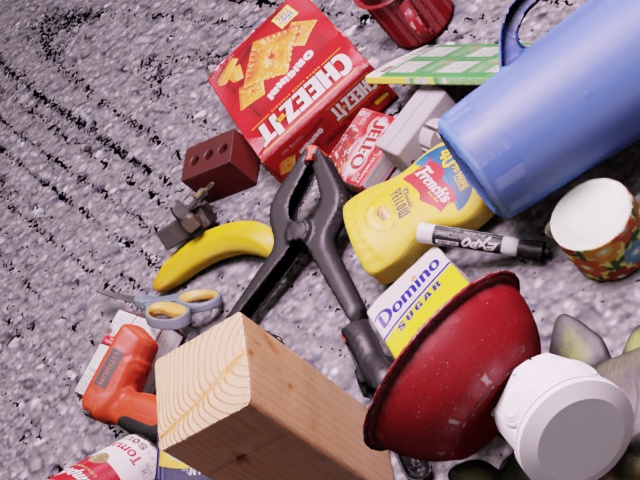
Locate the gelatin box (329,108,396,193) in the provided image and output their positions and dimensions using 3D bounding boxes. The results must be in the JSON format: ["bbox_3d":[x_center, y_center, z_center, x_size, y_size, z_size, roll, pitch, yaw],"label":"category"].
[{"bbox_3d":[0.051,-0.095,1.142,0.073,0.030,0.089,26,78,49],"label":"gelatin box"}]

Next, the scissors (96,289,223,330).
[{"bbox_3d":[-0.180,0.066,1.211,0.096,0.016,0.202,-18,18,-24],"label":"scissors"}]

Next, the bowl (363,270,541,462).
[{"bbox_3d":[0.105,0.101,0.746,0.055,0.162,0.162,40,89,28],"label":"bowl"}]

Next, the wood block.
[{"bbox_3d":[-0.032,0.160,0.881,0.091,0.205,0.090,-30,44,20],"label":"wood block"}]

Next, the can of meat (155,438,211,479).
[{"bbox_3d":[-0.099,0.187,0.970,0.102,0.057,0.084,-3,73,17],"label":"can of meat"}]

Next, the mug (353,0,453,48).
[{"bbox_3d":[0.100,-0.263,1.192,0.093,0.081,0.117,-36,41,14],"label":"mug"}]

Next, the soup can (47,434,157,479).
[{"bbox_3d":[-0.199,0.231,0.987,0.069,0.068,0.102,3,19,43],"label":"soup can"}]

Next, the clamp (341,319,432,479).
[{"bbox_3d":[0.049,0.114,0.921,0.039,0.120,0.171,-18,38,-9],"label":"clamp"}]

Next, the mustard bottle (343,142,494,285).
[{"bbox_3d":[0.117,-0.042,1.021,0.192,0.058,0.096,-32,49,18],"label":"mustard bottle"}]

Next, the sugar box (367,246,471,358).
[{"bbox_3d":[0.105,0.078,0.915,0.093,0.048,0.176,-44,27,5],"label":"sugar box"}]

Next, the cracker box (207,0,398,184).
[{"bbox_3d":[-0.029,-0.181,1.251,0.164,0.072,0.214,-42,41,8],"label":"cracker box"}]

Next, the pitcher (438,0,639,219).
[{"bbox_3d":[0.220,-0.136,0.913,0.243,0.145,0.149,-35,41,5],"label":"pitcher"}]

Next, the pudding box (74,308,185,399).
[{"bbox_3d":[-0.213,0.139,1.190,0.090,0.039,0.113,12,71,43],"label":"pudding box"}]

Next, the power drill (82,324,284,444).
[{"bbox_3d":[-0.138,0.151,1.070,0.188,0.057,0.184,21,78,35],"label":"power drill"}]

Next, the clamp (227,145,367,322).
[{"bbox_3d":[-0.007,0.001,1.095,0.165,0.036,0.210,1,69,35],"label":"clamp"}]

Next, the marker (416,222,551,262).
[{"bbox_3d":[0.147,0.002,0.960,0.121,0.020,0.020,9,64,21],"label":"marker"}]

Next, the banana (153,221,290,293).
[{"bbox_3d":[-0.112,0.015,1.197,0.198,0.037,0.069,-10,53,37],"label":"banana"}]

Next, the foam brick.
[{"bbox_3d":[-0.117,-0.088,1.272,0.078,0.051,0.053,-20,48,30],"label":"foam brick"}]
